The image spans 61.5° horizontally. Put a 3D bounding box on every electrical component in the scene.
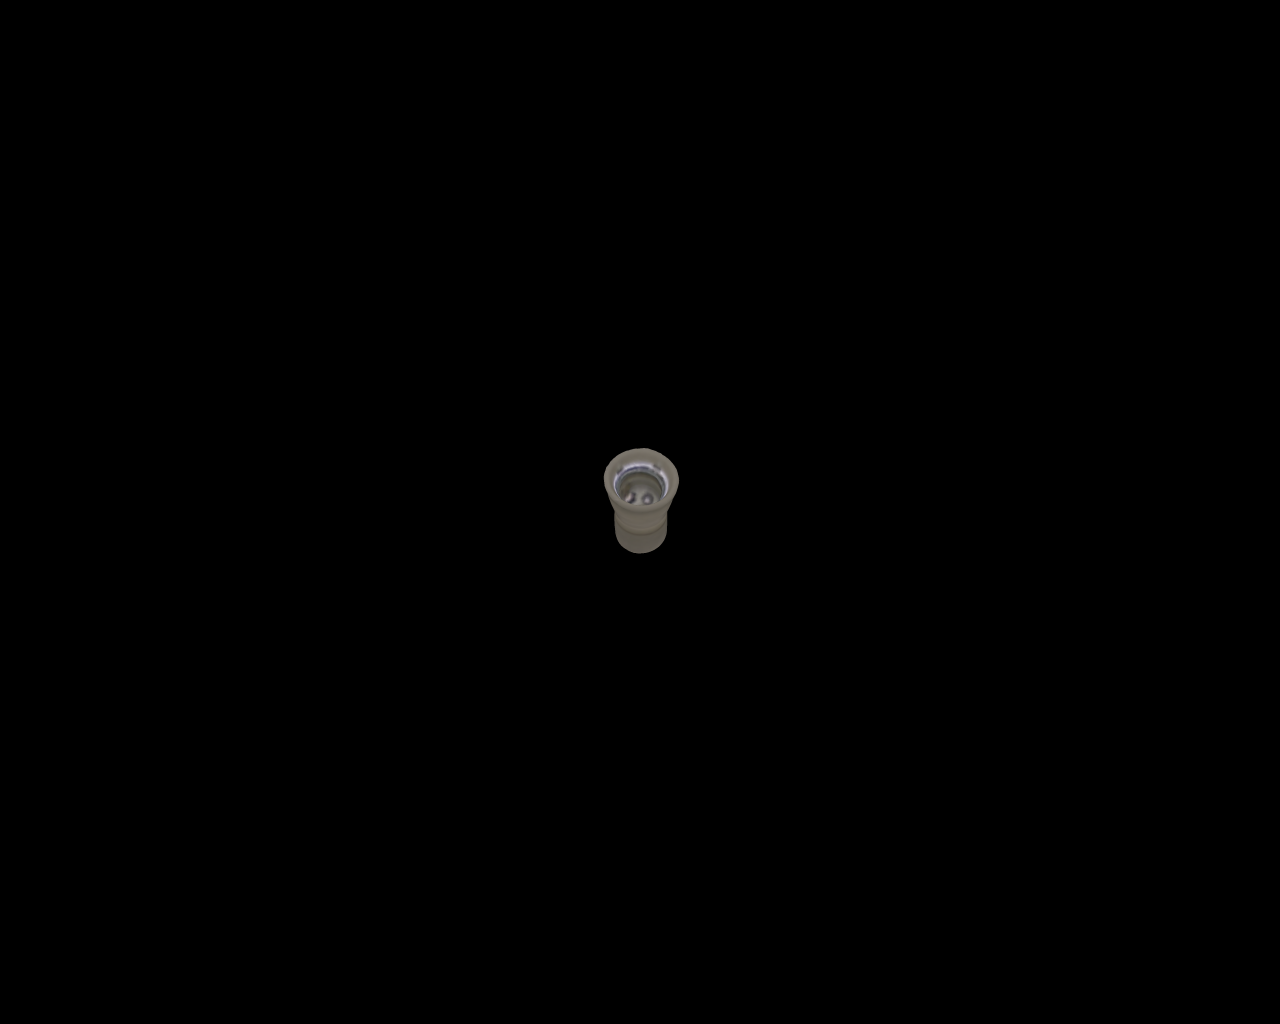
[{"bbox_3d":[0.001,-0.003,0.650,0.044,0.044,0.065,0,-33,0],"label":"electrical component"}]
